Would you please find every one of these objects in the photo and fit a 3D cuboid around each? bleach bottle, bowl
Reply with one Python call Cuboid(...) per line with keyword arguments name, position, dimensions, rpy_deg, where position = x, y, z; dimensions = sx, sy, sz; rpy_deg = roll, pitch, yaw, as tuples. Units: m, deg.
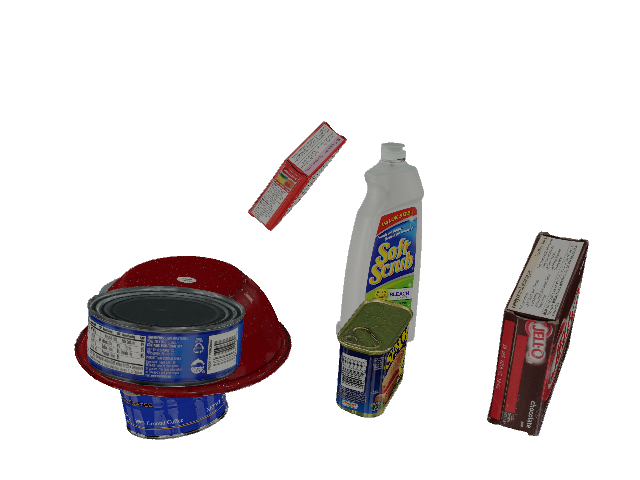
Cuboid(name="bleach bottle", position=(0.076, 0.004, 1.336), dimensions=(0.102, 0.251, 0.068), rpy_deg=(-3, 16, -19))
Cuboid(name="bowl", position=(-0.101, 0.054, 0.792), dimensions=(0.162, 0.055, 0.162), rpy_deg=(2, 22, -1))

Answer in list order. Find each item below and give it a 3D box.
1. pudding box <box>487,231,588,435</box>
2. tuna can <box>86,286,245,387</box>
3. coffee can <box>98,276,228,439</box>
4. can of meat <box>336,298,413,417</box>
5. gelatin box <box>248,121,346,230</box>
Cuboid(name="pudding box", position=(0.145, 0.059, 0.705), dimensions=(0.039, 0.090, 0.113), rpy_deg=(13, 32, 15))
Cuboid(name="tuna can", position=(-0.085, 0.052, 0.588), dimensions=(0.086, 0.034, 0.086), rpy_deg=(4, 11, -1))
Cuboid(name="coffee can", position=(-0.151, 0.107, 1.036), dimensions=(0.103, 0.140, 0.103), rpy_deg=(-8, 16, 2))
Cuboid(name="can of meat", position=(0.055, 0.122, 1.106), dimensions=(0.057, 0.084, 0.102), rpy_deg=(14, 28, 18))
Cuboid(name="gelatin box", position=(-0.021, -0.059, 0.960), dimensions=(0.073, 0.030, 0.089), rpy_deg=(-51, 0, 38))
